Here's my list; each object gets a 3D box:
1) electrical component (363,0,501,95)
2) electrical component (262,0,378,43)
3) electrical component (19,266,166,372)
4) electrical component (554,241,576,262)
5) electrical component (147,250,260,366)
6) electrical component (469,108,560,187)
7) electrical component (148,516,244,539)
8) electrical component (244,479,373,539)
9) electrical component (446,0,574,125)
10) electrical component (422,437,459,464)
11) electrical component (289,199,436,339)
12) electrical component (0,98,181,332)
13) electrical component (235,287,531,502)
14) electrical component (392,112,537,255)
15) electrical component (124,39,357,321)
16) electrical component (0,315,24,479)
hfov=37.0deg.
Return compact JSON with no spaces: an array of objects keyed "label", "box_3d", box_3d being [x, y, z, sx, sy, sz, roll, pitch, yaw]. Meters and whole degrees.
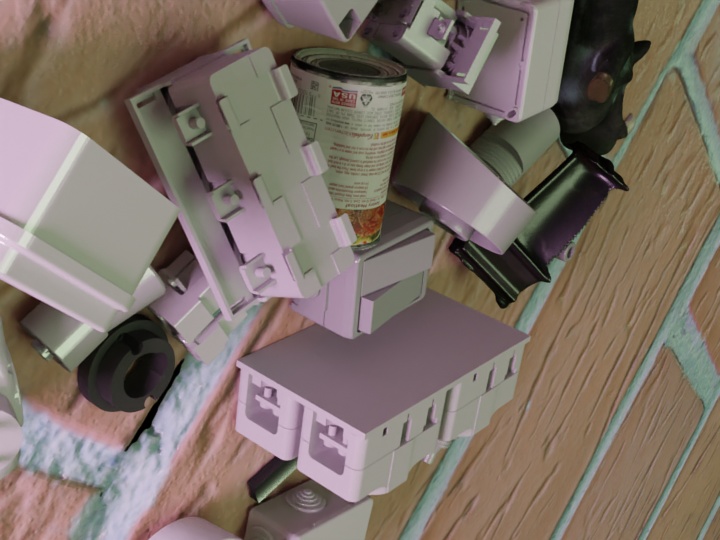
[{"label":"electrical component","box_3d":[0.041,-0.141,0.648,0.064,0.081,0.042,29,86,-35]},{"label":"electrical component","box_3d":[-0.017,-0.192,0.541,0.108,0.056,0.108,-56,147,-13]},{"label":"electrical component","box_3d":[-0.134,0.018,0.531,0.065,0.044,0.044,-47,144,-18]},{"label":"electrical component","box_3d":[0.146,-0.025,0.884,0.048,0.062,0.048,-34,137,-39]},{"label":"electrical component","box_3d":[-0.084,0.014,0.595,0.055,0.048,0.066,-46,144,-14]},{"label":"electrical component","box_3d":[0.110,-0.089,0.805,0.081,0.043,0.043,-45,143,-28]},{"label":"electrical component","box_3d":[-0.106,0.209,0.679,0.099,0.064,0.099,-34,137,-39]},{"label":"electrical component","box_3d":[-0.043,0.205,0.782,0.100,0.048,0.099,-15,123,-51]},{"label":"electrical component","box_3d":[0.104,-0.147,0.740,0.061,0.062,0.096,-28,133,-43]},{"label":"electrical component","box_3d":[0.068,0.134,0.908,0.035,0.035,0.061,15,101,-57]},{"label":"electrical component","box_3d":[0.000,0.000,0.692,0.096,0.061,0.061,-27,132,-44]},{"label":"electrical component","box_3d":[-0.139,-0.028,0.424,0.057,0.113,0.078,-62,148,-10]},{"label":"electrical component","box_3d":[0.018,0.078,0.729,0.186,0.105,0.060,-22,129,-47]},{"label":"electrical component","box_3d":[0.072,-0.057,0.728,0.064,0.099,0.099,-57,148,-1]},{"label":"electrical component","box_3d":[-0.054,-0.046,0.539,0.079,0.063,0.121,-38,115,-36]},{"label":"electrical component","box_3d":[-0.172,0.065,0.474,0.044,0.079,0.077,-13,124,-25]}]
